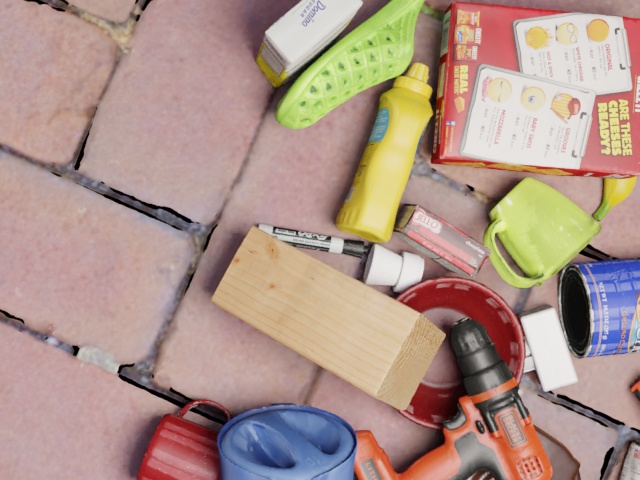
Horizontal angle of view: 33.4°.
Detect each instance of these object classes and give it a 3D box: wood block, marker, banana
[{"bbox_3d":[0.007,0.077,1.061,0.206,0.090,0.090,27,85,28],"label":"wood block"},{"bbox_3d":[-0.008,0.001,1.146,0.121,0.020,0.020,9,87,-5],"label":"marker"},{"bbox_3d":[0.302,-0.123,1.169,0.069,0.037,0.198,-21,90,-7],"label":"banana"}]

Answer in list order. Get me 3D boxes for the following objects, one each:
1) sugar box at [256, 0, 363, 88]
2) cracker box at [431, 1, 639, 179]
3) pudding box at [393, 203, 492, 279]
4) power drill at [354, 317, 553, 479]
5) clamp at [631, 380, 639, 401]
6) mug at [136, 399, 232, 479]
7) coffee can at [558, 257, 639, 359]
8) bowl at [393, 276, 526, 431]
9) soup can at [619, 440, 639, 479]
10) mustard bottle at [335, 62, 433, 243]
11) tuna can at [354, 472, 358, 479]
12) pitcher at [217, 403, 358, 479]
[{"bbox_3d":[-0.015,-0.207,1.073,0.093,0.176,0.048,-41,92,-5],"label":"sugar box"},{"bbox_3d":[0.229,-0.153,1.112,0.213,0.072,0.164,4,89,-4],"label":"cracker box"},{"bbox_3d":[0.123,-0.001,1.110,0.090,0.113,0.039,33,89,-3],"label":"pudding box"},{"bbox_3d":[0.119,0.192,1.076,0.187,0.057,0.184,-25,84,1],"label":"power drill"},{"bbox_3d":[0.417,0.203,1.153,0.171,0.120,0.039,46,120,12],"label":"clamp"},{"bbox_3d":[-0.132,0.218,1.097,0.081,0.093,0.117,22,66,1],"label":"mug"},{"bbox_3d":[0.337,0.069,1.132,0.140,0.103,0.103,-5,88,-5],"label":"coffee can"},{"bbox_3d":[0.133,0.118,1.132,0.162,0.055,0.162,0,92,-2],"label":"bowl"},{"bbox_3d":[0.353,0.274,1.144,0.068,0.068,0.102,19,86,-4],"label":"soup can"},{"bbox_3d":[0.074,-0.095,1.118,0.058,0.096,0.191,20,86,-6],"label":"mustard bottle"},{"bbox_3d":[0.043,0.274,1.132,0.086,0.034,0.086,1,86,-8],"label":"tuna can"},{"bbox_3d":[-0.033,0.290,1.059,0.145,0.148,0.243,17,116,35],"label":"pitcher"}]
